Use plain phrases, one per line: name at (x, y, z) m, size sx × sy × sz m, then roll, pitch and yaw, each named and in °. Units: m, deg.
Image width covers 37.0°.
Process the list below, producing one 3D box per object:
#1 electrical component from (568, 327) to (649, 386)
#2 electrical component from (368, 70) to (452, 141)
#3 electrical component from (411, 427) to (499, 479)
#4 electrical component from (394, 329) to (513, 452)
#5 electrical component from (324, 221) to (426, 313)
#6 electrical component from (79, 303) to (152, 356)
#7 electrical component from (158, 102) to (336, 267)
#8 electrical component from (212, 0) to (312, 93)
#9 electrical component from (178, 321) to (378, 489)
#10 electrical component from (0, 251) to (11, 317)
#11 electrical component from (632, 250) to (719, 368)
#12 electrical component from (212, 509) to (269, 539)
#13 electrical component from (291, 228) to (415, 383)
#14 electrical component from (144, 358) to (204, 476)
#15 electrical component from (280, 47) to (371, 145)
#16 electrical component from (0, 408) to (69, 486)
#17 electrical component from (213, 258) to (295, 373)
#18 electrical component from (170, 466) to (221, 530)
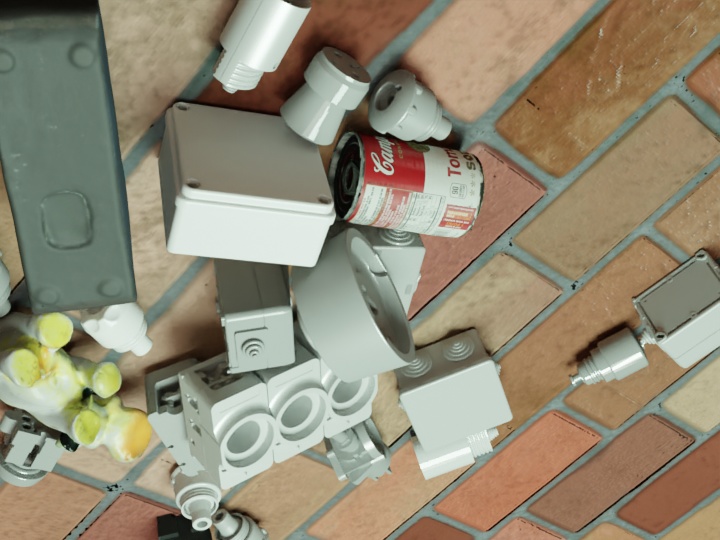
electrical component at (0.233, 0.086, 1.010) m, size 0.078 × 0.040 × 0.040 m, roll -29°, pitch 131°, yaw 10°
electrical component at (0.040, -0.114, 0.786) m, size 0.062 × 0.048 × 0.048 m, roll 23°, pitch 120°, yaw -38°
electrical component at (0.094, 0.168, 1.039) m, size 0.081 × 0.043 × 0.043 m, roll -20°, pitch 132°, yaw 2°
electrical component at (0.083, 0.109, 0.982) m, size 0.100 × 0.048 × 0.099 m, roll -21°, pitch 131°, yaw 3°
electrical component at (0.000, 0.000, 0.867) m, size 0.100 × 0.048 × 0.099 m, roll 1°, pitch 129°, yaw -16°
electrical component at (-0.190, 0.044, 0.856) m, size 0.043 × 0.043 × 0.062 m, roll -29°, pitch 132°, yaw 9°
electrical component at (-0.082, -0.060, 0.754) m, size 0.109 × 0.108 × 0.056 m, roll 6°, pitch 130°, yaw -20°
electrical component at (-0.070, -0.154, 0.721) m, size 0.043 × 0.043 × 0.081 m, roll 18°, pitch 122°, yaw -28°
electrical component at (-0.064, 0.105, 0.886) m, size 0.150 × 0.062 × 0.089 m, roll -23°, pitch 129°, yaw -29°
electrical component at (-0.282, 0.011, 0.802) m, size 0.048 × 0.048 × 0.062 m, roll -17°, pitch 139°, yaw -1°
electrical component at (0.299, 0.042, 0.976) m, size 0.096 × 0.061 × 0.061 m, roll -38°, pitch 128°, yaw 17°
electrical component at (-0.122, 0.259, 1.057) m, size 0.048 × 0.048 × 0.062 m, roll -28°, pitch 124°, yaw 8°
electrical component at (-0.011, 0.030, 0.787) m, size 0.060 × 0.108 × 0.108 m, roll -25°, pitch 132°, yaw 14°
electrical component at (-0.146, 0.124, 0.927) m, size 0.050 × 0.055 × 0.089 m, roll -20°, pitch 132°, yaw 2°
electrical component at (-0.024, -0.123, 0.759) m, size 0.045 × 0.045 × 0.055 m, roll 21°, pitch 121°, yaw -29°
electrical component at (-0.282, 0.151, 0.920) m, size 0.066 × 0.048 × 0.055 m, roll 21°, pitch 113°, yaw -29°
electrical component at (-0.080, 0.034, 0.841) m, size 0.061 × 0.096 × 0.061 m, roll -8°, pitch 131°, yaw -9°
electrical component at (-0.149, 0.210, 0.994) m, size 0.048 × 0.062 × 0.048 m, roll -8°, pitch 131°, yaw -10°
